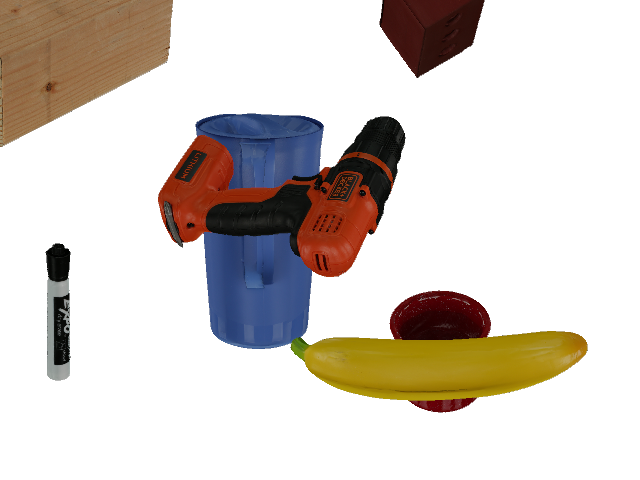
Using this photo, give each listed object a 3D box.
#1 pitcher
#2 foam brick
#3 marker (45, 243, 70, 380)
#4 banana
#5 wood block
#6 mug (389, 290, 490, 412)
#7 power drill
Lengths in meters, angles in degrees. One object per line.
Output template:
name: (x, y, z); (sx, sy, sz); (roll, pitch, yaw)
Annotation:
pitcher: (-0.066, -0.009, 1.134); (0.145, 0.243, 0.148); (17, 24, 41)
foam brick: (0.078, -0.163, 0.751); (0.053, 0.051, 0.078); (-31, -15, -8)
marker: (-0.212, 0.058, 0.863); (0.020, 0.121, 0.020); (6, 26, -3)
banana: (0.075, 0.076, 0.687); (0.198, 0.037, 0.069); (1, 26, 6)
wood block: (-0.230, -0.175, 0.932); (0.090, 0.091, 0.205); (30, 42, 21)
mug: (0.116, 0.100, 1.018); (0.093, 0.081, 0.117); (4, 38, 13)
power drill: (-0.031, -0.050, 0.920); (0.188, 0.057, 0.184); (4, 42, 23)
